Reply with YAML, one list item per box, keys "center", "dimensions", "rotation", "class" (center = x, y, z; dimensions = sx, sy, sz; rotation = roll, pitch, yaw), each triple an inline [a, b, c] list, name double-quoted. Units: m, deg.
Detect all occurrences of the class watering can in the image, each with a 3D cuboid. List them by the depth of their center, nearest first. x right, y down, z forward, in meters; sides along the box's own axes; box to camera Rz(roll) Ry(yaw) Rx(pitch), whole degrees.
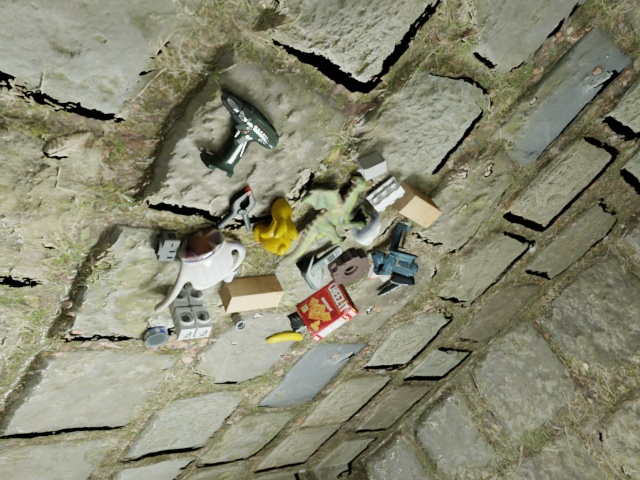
- center: [-0.397, 0.093, 1.655]
  dimensions: [0.351, 0.219, 0.105]
  rotation: [-32, 53, -19]
  class: "watering can"

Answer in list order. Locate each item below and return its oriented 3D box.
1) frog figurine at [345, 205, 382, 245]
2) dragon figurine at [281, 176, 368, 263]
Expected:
- center: [0.185, -0.043, 1.904]
  dimensions: [0.123, 0.139, 0.157]
  rotation: [7, -18, 41]
  class: "frog figurine"
- center: [0.005, -0.089, 1.769]
  dimensions: [0.411, 0.238, 0.124]
  rotation: [-32, 40, -6]
  class: "dragon figurine"
